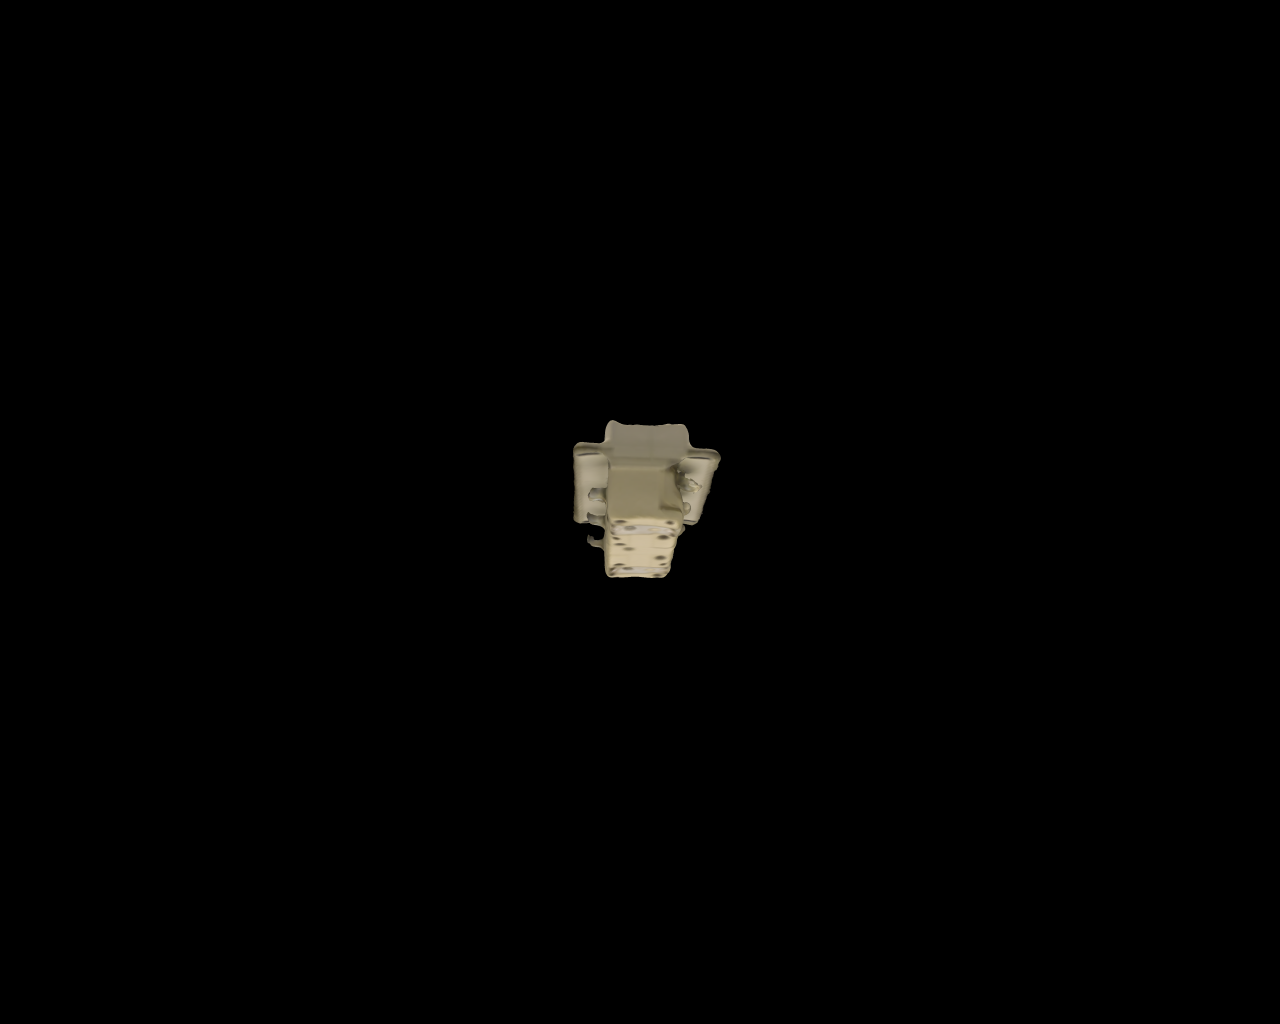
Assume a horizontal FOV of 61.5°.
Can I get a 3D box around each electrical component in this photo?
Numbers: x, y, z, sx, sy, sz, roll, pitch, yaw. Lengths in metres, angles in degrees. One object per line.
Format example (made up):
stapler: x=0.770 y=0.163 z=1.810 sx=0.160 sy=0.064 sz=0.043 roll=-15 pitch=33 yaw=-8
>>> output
electrical component: x=0.001 y=-0.003 z=0.650 sx=0.079 sy=0.063 sz=0.121 roll=1 pitch=-19 yaw=-3
